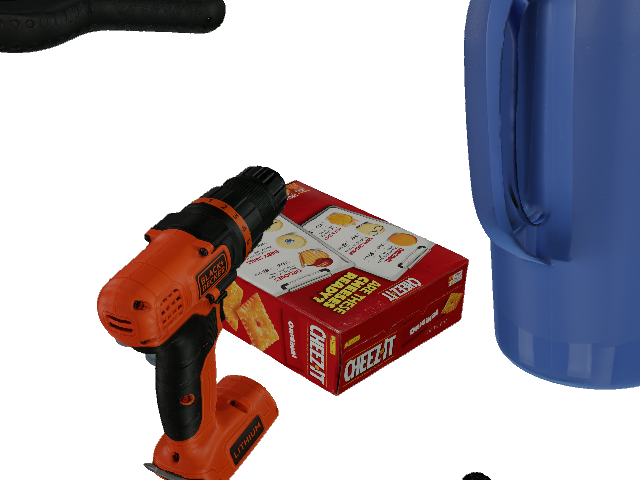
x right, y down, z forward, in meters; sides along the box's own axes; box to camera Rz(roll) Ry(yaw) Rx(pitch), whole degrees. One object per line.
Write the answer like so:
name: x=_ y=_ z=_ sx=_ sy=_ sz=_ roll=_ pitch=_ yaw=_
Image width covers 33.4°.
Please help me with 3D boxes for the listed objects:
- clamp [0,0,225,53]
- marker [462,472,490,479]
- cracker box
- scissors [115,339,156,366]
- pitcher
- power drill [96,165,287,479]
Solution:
clamp: x=-0.156 y=-0.147 z=0.638 sx=0.171 sy=0.039 sz=0.120 roll=-11 pitch=31 yaw=-29
marker: x=0.094 y=0.192 z=0.677 sx=0.020 sy=0.121 sz=0.020 roll=1 pitch=36 yaw=-1
cracker box: x=-0.006 y=0.034 z=0.930 sx=0.214 sy=0.072 sz=0.163 roll=27 pitch=38 yaw=37
scissors: x=-0.118 y=0.096 z=1.150 sx=0.201 sy=0.016 sz=0.096 roll=-8 pitch=31 yaw=-24
pitcher: x=0.140 y=-0.046 z=0.554 sx=0.149 sy=0.243 sz=0.145 roll=-3 pitch=22 yaw=0
power drill: x=-0.072 y=0.060 z=0.725 sx=0.057 sy=0.188 sz=0.184 roll=12 pitch=36 yaw=27
